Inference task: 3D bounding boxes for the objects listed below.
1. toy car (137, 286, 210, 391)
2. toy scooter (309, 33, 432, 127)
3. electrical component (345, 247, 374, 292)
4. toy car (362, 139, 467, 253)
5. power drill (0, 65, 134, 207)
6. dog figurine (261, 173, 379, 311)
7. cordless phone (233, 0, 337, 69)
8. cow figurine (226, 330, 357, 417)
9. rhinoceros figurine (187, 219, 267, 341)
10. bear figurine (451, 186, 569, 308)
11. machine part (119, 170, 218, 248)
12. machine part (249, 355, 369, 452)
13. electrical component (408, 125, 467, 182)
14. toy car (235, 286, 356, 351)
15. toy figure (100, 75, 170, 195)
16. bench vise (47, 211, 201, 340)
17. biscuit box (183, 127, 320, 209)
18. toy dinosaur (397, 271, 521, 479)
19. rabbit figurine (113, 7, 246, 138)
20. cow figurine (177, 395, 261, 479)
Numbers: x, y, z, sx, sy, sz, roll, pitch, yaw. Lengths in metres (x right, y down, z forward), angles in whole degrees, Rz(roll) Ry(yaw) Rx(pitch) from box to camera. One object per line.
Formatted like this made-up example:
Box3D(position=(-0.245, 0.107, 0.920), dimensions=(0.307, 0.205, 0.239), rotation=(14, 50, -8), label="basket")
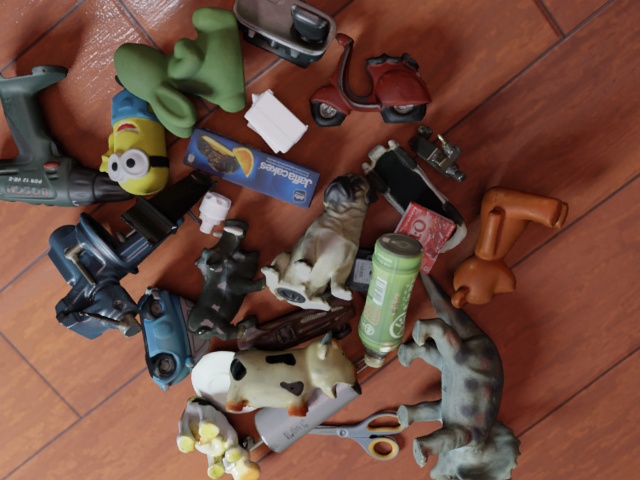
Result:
Box3D(position=(-0.228, 0.148, 0.850), dimensions=(0.103, 0.109, 0.161), rotation=(-8, 89, -26), label="toy car")
Box3D(position=(0.074, -0.240, 0.802), dimensions=(0.184, 0.075, 0.135), rotation=(-1, 98, 3), label="toy scooter")
Box3D(position=(0.096, 0.052, 0.863), dimensions=(0.119, 0.048, 0.074), rotation=(12, 99, -2), label="electrical component")
Box3D(position=(0.149, -0.067, 0.841), dimensions=(0.073, 0.056, 0.201), rotation=(-41, 97, 12), label="toy car")
Box3D(position=(-0.400, -0.151, 0.805), dimensions=(0.232, 0.086, 0.207), rotation=(-5, 107, 2), label="power drill")
Box3D(position=(0.002, -0.001, 0.832), dimensions=(0.121, 0.172, 0.190), rotation=(41, 53, -30), label="dog figurine")
Box3D(position=(-0.051, -0.302, 0.731), dimensions=(0.146, 0.184, 0.088), rotation=(24, 103, -6), label="cordless phone")
Box3D(position=(-0.041, 0.200, 0.816), dimensions=(0.195, 0.085, 0.127), rotation=(1, 83, 5), label="cow figurine")
Box3D(position=(-0.147, 0.062, 0.829), dimensions=(0.112, 0.073, 0.190), rotation=(23, 75, -23), label="rhinoceros figurine")
Box3D(position=(0.281, 0.020, 0.817), dimensions=(0.132, 0.120, 0.195), rotation=(17, 95, 30), label="bear figurine")
Box3D(position=(-0.210, -0.052, 0.766), dimensions=(0.084, 0.039, 0.139), rotation=(37, 58, 18), label="machine part")
Box3D(position=(-0.020, 0.268, 0.878), dimensions=(0.243, 0.079, 0.079), rotation=(-36, 99, 3), label="machine part")
Box3D(position=(0.178, -0.134, 0.812), dimensions=(0.078, 0.102, 0.045), rotation=(29, 105, -29), label="electrical component")
Box3D(position=(-0.041, 0.144, 0.872), dimensions=(0.202, 0.053, 0.089), rotation=(-20, 96, 3), label="toy car")
Box3D(position=(-0.262, -0.156, 0.790), dimensions=(0.082, 0.089, 0.180), rotation=(-17, 70, 40), label="toy figure")
Box3D(position=(-0.287, 0.021, 0.788), dimensions=(0.240, 0.224, 0.128), rotation=(-42, 142, -10), label="bench vise")
Box3D(position=(-0.101, -0.110, 0.823), dimensions=(0.203, 0.059, 0.062), rotation=(20, 98, -5), label="biscuit box")
Box3D(position=(0.230, 0.229, 0.866), dimensions=(0.192, 0.131, 0.404), rotation=(2, 95, -14), label="toy dinosaur")
Box3D(position=(-0.195, -0.226, 0.751), dimensions=(0.170, 0.121, 0.159), rotation=(-7, 89, -12), label="rabbit figurine")
Box3D(position=(-0.164, 0.333, 0.887), dimensions=(0.068, 0.098, 0.167), rotation=(-35, 117, 0), label="cow figurine")
